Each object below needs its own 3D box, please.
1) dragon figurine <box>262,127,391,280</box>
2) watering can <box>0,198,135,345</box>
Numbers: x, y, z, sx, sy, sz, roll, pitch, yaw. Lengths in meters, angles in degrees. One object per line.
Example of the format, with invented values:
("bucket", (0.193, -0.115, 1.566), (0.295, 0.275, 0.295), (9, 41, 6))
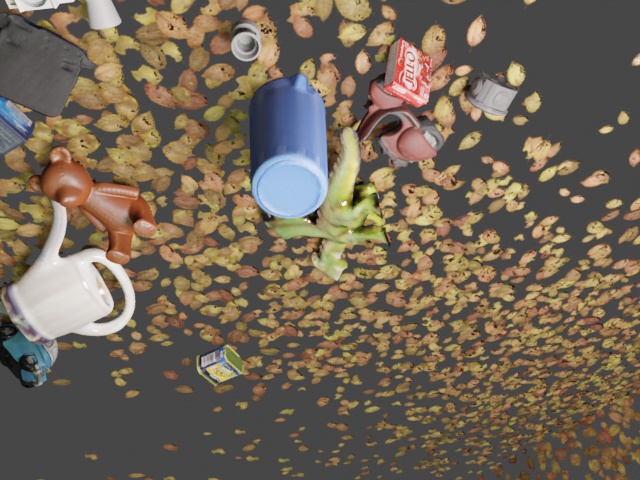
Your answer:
("dragon figurine", (0.003, -0.050, 1.001), (0.242, 0.125, 0.401), (-12, -41, 13))
("watering can", (-0.513, 0.076, 1.012), (0.225, 0.340, 0.106), (-26, 36, -11))
